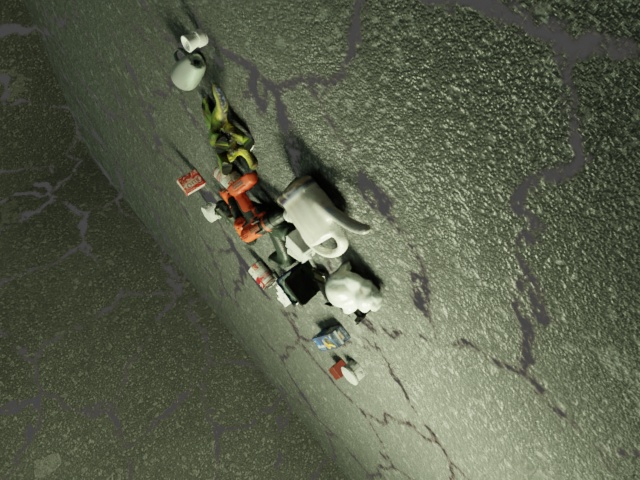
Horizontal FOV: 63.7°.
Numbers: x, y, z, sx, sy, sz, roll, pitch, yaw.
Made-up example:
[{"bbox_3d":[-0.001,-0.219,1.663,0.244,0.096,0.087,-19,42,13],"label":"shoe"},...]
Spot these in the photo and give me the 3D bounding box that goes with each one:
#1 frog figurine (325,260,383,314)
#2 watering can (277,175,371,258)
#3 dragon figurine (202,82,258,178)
[{"bbox_3d":[0.090,0.148,1.383,0.162,0.123,0.134,49,139,40],"label":"frog figurine"},{"bbox_3d":[0.004,-0.064,1.269,0.224,0.105,0.344,55,157,-1],"label":"watering can"},{"bbox_3d":[-0.297,-0.327,1.500,0.247,0.123,0.400,47,155,36],"label":"dragon figurine"}]
